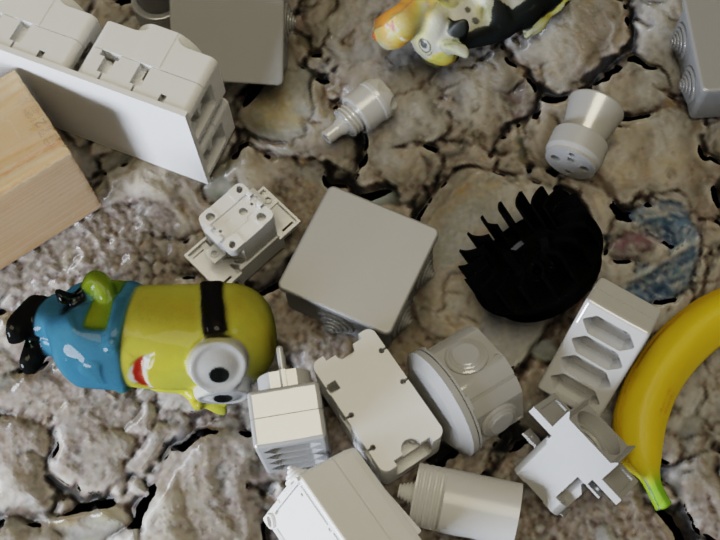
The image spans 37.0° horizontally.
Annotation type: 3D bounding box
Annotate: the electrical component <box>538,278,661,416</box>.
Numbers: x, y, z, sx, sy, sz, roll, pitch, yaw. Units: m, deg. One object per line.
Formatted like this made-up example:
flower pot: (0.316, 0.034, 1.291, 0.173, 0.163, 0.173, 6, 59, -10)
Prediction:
electrical component: (0.172, 0.047, 0.753, 0.047, 0.083, 0.076, 30, 34, 13)

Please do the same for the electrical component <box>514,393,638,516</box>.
electrical component: (0.142, 0.126, 0.721, 0.081, 0.042, 0.063, 47, 118, 16)

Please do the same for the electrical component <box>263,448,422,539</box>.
electrical component: (-0.013, 0.164, 0.706, 0.061, 0.061, 0.096, -20, 65, -42)

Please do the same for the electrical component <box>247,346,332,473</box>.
electrical component: (-0.049, 0.090, 0.731, 0.047, 0.083, 0.075, -9, 68, -2)

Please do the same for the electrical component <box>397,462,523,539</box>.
electrical component: (0.066, 0.156, 0.723, 0.081, 0.043, 0.043, 11, 69, 6)

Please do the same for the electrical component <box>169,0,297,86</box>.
electrical component: (-0.100, -0.196, 0.842, 0.100, 0.099, 0.048, 4, 25, 3)

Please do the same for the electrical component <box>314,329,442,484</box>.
electrical component: (0.012, 0.096, 0.742, 0.050, 0.055, 0.089, -32, 71, -11)

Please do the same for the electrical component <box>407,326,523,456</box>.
electrical component: (0.071, 0.082, 0.734, 0.051, 0.080, 0.080, -29, 70, -15)

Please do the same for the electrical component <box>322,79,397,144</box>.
electrical component: (-0.003, -0.121, 0.840, 0.061, 0.035, 0.035, -38, 72, -10)

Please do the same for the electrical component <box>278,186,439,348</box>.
electrical component: (0.000, 0.000, 0.784, 0.100, 0.048, 0.099, 23, 71, 10)

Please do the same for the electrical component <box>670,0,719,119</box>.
electrical component: (0.298, -0.168, 0.843, 0.100, 0.048, 0.099, -4, 68, 0)

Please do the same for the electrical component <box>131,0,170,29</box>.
electrical component: (-0.166, -0.225, 0.874, 0.045, 0.055, 0.045, 0, 69, 1)

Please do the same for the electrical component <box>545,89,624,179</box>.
electrical component: (0.171, -0.103, 0.823, 0.045, 0.045, 0.055, 24, 71, 11)

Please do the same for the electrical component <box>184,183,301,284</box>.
electrical component: (-0.088, -0.028, 0.790, 0.081, 0.063, 0.042, -43, 73, -14)

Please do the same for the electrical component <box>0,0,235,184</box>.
electrical component: (-0.194, -0.144, 0.816, 0.186, 0.105, 0.060, 21, 70, 9)
